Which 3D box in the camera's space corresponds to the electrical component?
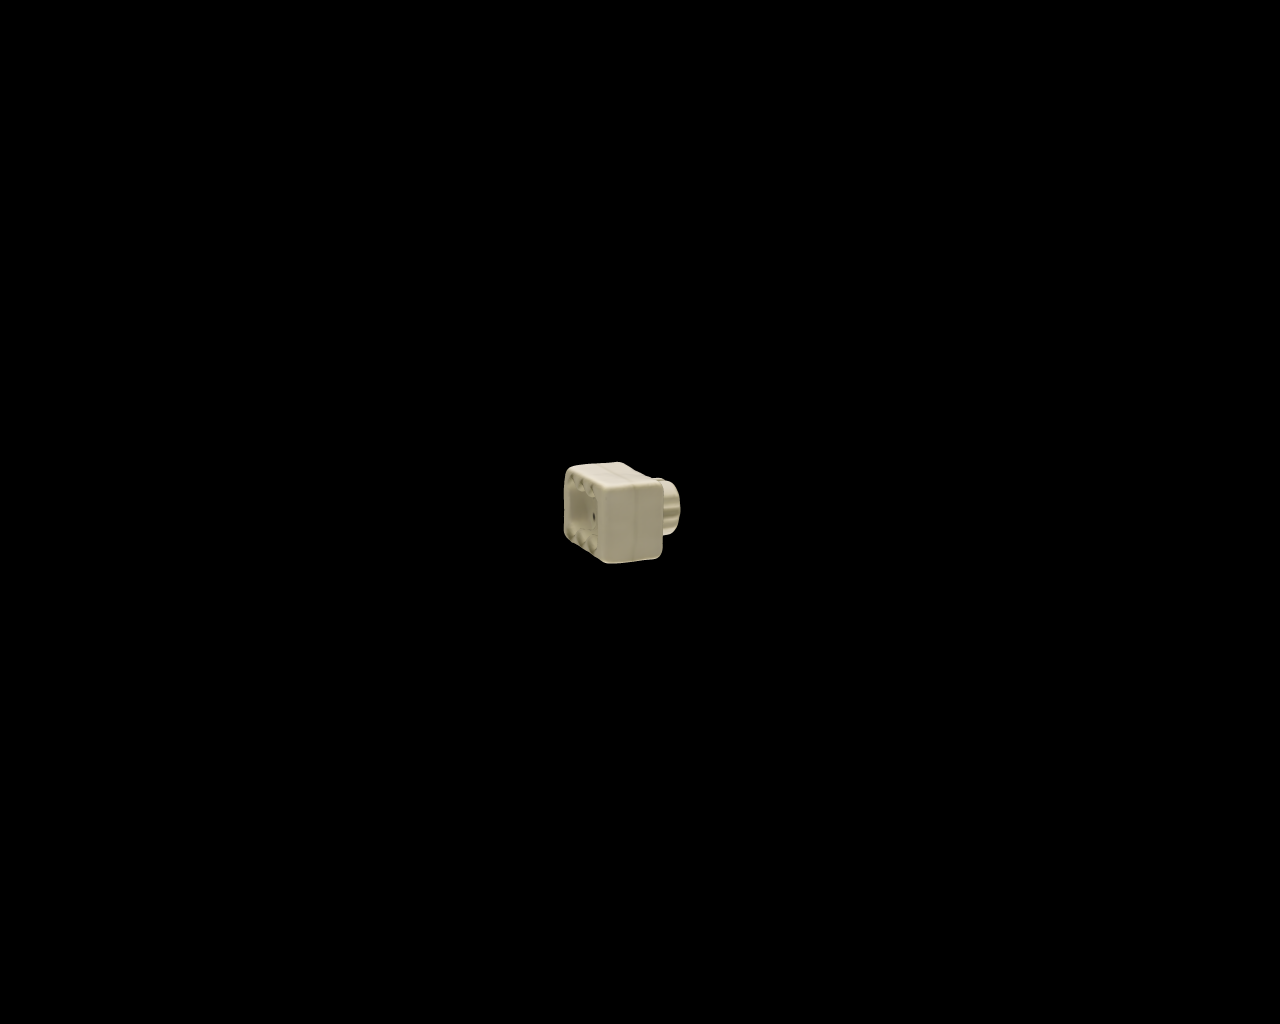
[{"bbox_3d":[0.001,-0.003,0.650,0.077,0.047,0.066,-6,15,-23],"label":"electrical component"}]
